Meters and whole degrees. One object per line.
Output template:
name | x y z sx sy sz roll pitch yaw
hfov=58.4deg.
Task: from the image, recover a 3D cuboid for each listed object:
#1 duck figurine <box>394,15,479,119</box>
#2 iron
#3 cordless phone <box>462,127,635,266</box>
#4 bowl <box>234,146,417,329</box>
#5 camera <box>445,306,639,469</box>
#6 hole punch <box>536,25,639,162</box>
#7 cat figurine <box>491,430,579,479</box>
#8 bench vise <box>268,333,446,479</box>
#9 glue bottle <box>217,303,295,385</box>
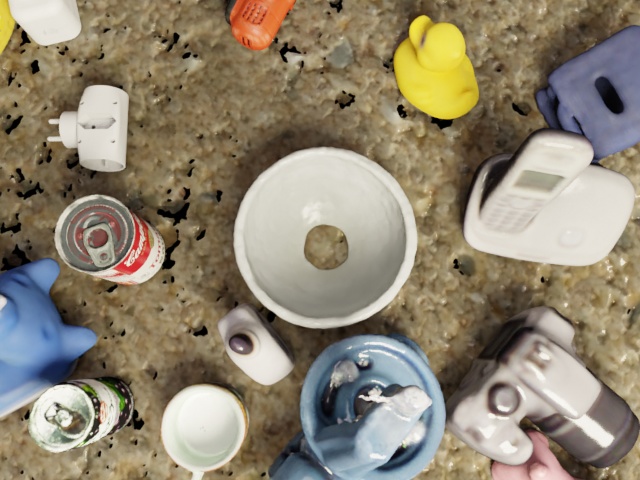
duck figurine | 0.122 -0.178 0.575 0.077 0.086 0.104 -36 81 -6
iron | -0.339 0.115 0.491 0.258 0.141 0.118 -32 81 -6
cordless phone | 0.213 -0.039 0.499 0.147 0.185 0.094 7 79 1
bowl | 0.005 0.002 0.547 0.167 0.075 0.167 0 79 0
camera | 0.202 0.149 0.507 0.136 0.101 0.143 40 82 7
hole punch | 0.285 -0.137 0.565 0.101 0.091 0.108 -26 80 -5
cat figurine | 0.222 0.229 0.484 0.127 0.118 0.067 41 82 7
bench vise | 0.029 0.166 0.443 0.121 0.220 0.207 22 80 4
glue bottle | -0.058 0.087 0.481 0.037 0.173 0.078 -36 81 -6
